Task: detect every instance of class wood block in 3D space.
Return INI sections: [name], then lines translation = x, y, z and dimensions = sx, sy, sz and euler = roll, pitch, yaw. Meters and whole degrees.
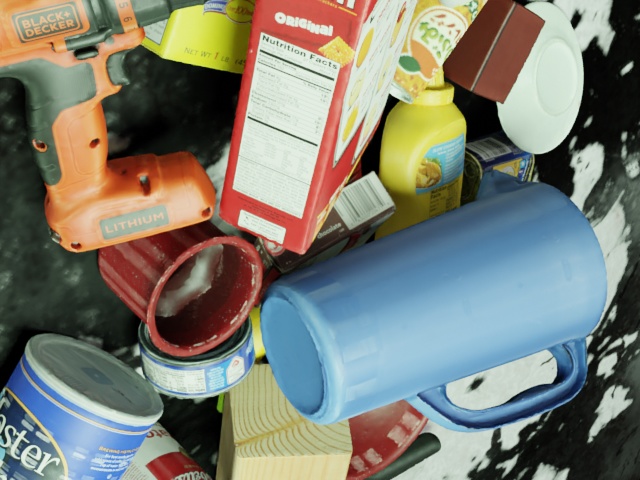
[wood block]
translation = -0.036, 0.202, 0.885
dimensions = 0.090, 0.090, 0.206
euler = 0, 135, -11

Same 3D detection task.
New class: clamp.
[clamp]
translation = 0.024, 0.268, 1.087
dimensions = 0.209, 0.036, 0.165
euler = 10, 111, -46

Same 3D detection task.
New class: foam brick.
[foam brick]
translation = 0.135, -0.160, 0.866
dimensions = 0.051, 0.053, 0.078
euler = 9, 113, -48

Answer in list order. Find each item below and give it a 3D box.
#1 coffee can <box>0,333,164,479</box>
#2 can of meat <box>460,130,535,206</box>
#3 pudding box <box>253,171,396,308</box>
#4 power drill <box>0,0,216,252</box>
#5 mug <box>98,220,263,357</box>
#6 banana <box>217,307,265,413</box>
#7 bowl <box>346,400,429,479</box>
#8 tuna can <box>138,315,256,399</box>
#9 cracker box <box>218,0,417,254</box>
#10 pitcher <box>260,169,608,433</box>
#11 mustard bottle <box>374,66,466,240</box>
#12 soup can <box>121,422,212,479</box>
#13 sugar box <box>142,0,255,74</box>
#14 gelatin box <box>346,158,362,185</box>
[coffee can]
translation = -0.186, 0.150, 0.733
dimensions = 0.102, 0.103, 0.140
euler = 22, 102, -51
[can of meat]
translation = 0.141, -0.044, 0.955
dimensions = 0.083, 0.058, 0.102
euler = -18, 130, -39
[pudding box]
translation = -0.005, 0.001, 0.823
dimensions = 0.113, 0.039, 0.090
euler = -28, 170, -25
[power drill]
translation = -0.114, -0.088, 0.623
dimensions = 0.184, 0.057, 0.187
euler = -13, 132, -4
[mug]
translation = -0.092, 0.020, 0.748
dimensions = 0.117, 0.082, 0.093
euler = 0, 118, -45
[banana]
translation = -0.024, 0.058, 0.885
dimensions = 0.197, 0.037, 0.069
euler = -42, 157, -13
[bowl]
translation = 0.042, 0.146, 0.999
dimensions = 0.161, 0.055, 0.162
euler = -26, 134, -30
[tuna can]
translation = -0.091, 0.076, 0.788
dimensions = 0.086, 0.086, 0.034
euler = -26, 132, -30
[cracker box]
translation = 0.007, -0.124, 0.664
dimensions = 0.164, 0.072, 0.214
euler = -60, 169, -45
[pitcher]
translation = 0.087, 0.057, 0.790
dimensions = 0.242, 0.149, 0.145
euler = -18, 128, -27
[mustard bottle]
translation = 0.083, -0.054, 0.874
dimensions = 0.096, 0.058, 0.192
euler = -25, 125, -48
[soup can]
translation = -0.124, 0.192, 0.828
dimensions = 0.068, 0.102, 0.068
euler = -26, 134, -30
[sugar box]
translation = -0.046, -0.195, 0.662
dimensions = 0.093, 0.048, 0.176
euler = 2, 118, -46
[gelatin box]
translation = -0.009, -0.060, 0.812
dimensions = 0.089, 0.030, 0.073
euler = -29, 136, -26
